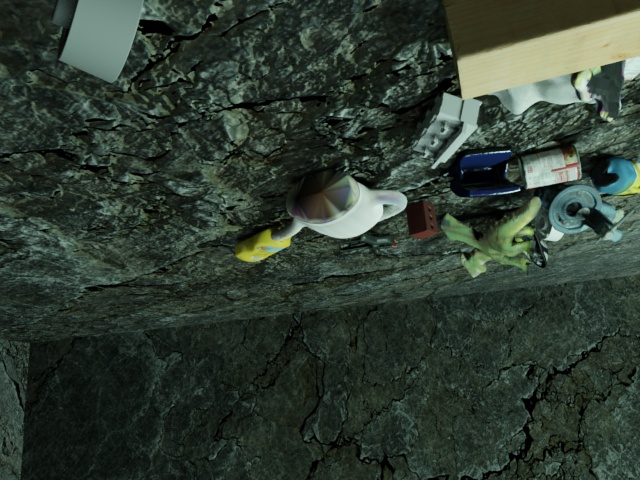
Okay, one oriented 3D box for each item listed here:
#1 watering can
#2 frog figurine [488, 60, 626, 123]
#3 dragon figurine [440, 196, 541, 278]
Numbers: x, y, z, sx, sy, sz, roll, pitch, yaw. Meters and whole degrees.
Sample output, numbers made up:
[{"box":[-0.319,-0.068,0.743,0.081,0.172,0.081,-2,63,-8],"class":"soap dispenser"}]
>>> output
[{"box":[0.003,-0.054,1.076,0.346,0.105,0.222,-13,161,23],"class":"watering can"},{"box":[0.302,-0.221,0.674,0.138,0.121,0.161,-4,-159,-35],"class":"frog figurine"},{"box":[0.427,-0.012,1.328,0.243,0.125,0.401,11,149,22],"class":"dragon figurine"}]
